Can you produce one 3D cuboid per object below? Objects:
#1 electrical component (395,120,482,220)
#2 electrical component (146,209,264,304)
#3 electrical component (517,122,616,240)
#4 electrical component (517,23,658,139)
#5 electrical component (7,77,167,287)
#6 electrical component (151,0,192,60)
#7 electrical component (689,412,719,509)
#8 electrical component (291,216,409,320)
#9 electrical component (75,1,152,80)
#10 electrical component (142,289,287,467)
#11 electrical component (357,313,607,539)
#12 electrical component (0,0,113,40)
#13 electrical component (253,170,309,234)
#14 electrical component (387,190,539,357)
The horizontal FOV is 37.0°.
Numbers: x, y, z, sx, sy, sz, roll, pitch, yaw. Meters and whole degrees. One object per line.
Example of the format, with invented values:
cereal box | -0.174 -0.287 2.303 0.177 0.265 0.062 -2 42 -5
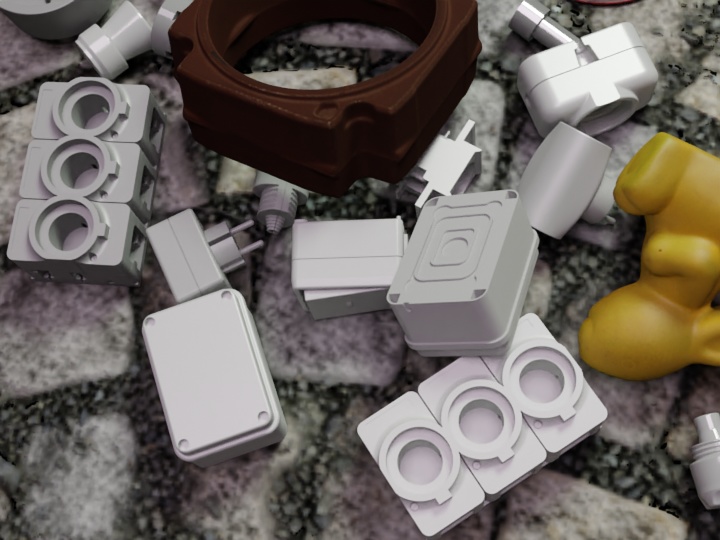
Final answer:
electrical component | 0.056 -0.079 0.829 0.064 0.042 0.081 29 76 15
electrical component | -0.112 -0.013 0.821 0.077 0.047 0.065 -26 71 -3
electrical component | 0.165 -0.059 0.805 0.079 0.043 0.077 24 102 -19
electrical component | 0.177 -0.141 0.831 0.095 0.053 0.059 -20 71 -1
electrical component | -0.212 -0.069 0.843 0.089 0.061 0.150 3 72 7
electrical component | -0.137 -0.194 0.882 0.047 0.055 0.055 26 76 10
electrical component | 0.247 0.130 0.738 0.043 0.043 0.062 -13 70 1
electrical component | 0.000 0.000 0.797 0.096 0.061 0.061 -2 71 5
electrical component | -0.201 -0.189 0.891 0.055 0.045 0.045 -39 72 -7
electrical component | -0.106 0.078 0.784 0.078 0.057 0.113 -19 71 -1
electrical component | 0.085 0.110 0.751 0.150 0.061 0.089 -33 71 -5
electrical component | -0.259 -0.246 0.908 0.108 0.060 0.108 -2 71 5
electrical component | -0.060 -0.067 0.836 0.043 0.043 0.081 7 72 8
electrical component | 0.076 0.003 0.760 0.078 0.057 0.113 -4 43 29
